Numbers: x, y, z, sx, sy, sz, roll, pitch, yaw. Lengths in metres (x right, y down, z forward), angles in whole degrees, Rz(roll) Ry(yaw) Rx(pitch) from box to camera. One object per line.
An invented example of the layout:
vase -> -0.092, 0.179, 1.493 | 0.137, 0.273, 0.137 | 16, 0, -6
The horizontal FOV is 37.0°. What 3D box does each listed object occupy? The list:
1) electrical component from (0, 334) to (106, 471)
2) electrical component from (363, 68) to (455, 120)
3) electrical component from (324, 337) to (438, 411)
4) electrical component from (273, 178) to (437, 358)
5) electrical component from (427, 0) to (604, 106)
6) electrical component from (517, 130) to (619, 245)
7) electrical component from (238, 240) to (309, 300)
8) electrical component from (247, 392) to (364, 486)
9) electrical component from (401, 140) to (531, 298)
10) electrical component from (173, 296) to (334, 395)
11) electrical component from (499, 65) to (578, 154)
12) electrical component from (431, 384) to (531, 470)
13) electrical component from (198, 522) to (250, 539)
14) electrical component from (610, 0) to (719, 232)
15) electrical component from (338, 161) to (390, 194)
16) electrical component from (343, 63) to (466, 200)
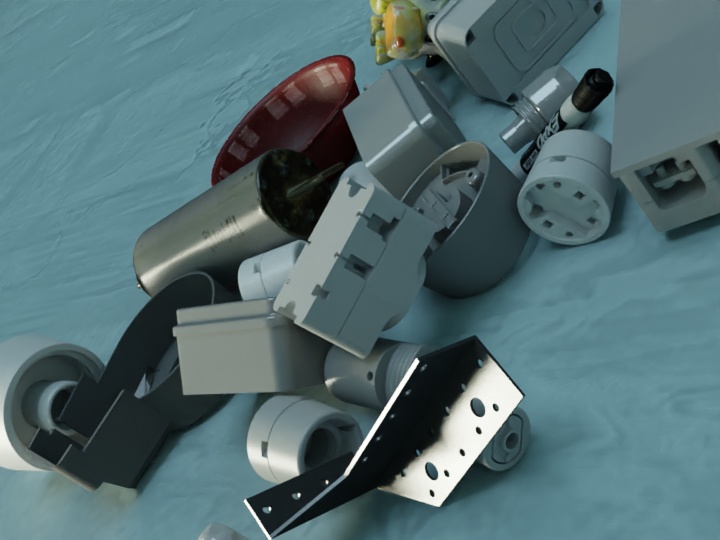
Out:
electrical component -> -0.242, 0.105, 0.838 | 0.060, 0.108, 0.108 | 0, 51, 42
electrical component -> 0.031, -0.125, 0.865 | 0.063, 0.042, 0.081 | -54, 31, -15
electrical component -> 0.020, 0.063, 0.638 | 0.081, 0.043, 0.043 | 5, 55, 52
electrical component -> 0.000, 0.000, 0.632 | 0.089, 0.056, 0.050 | -61, 26, -2
electrical component -> 0.116, -0.190, 0.811 | 0.113, 0.078, 0.057 | -47, 33, -6
electrical component -> 0.127, -0.051, 0.646 | 0.055, 0.055, 0.047 | -14, 37, 40
electrical component -> -0.053, 0.009, 0.784 | 0.047, 0.055, 0.055 | -24, 35, 24
electrical component -> -0.031, 0.104, 0.638 | 0.047, 0.055, 0.055 | 7, 56, 49
electrical component -> 0.059, -0.032, 0.685 | 0.099, 0.064, 0.099 | -30, 44, 34
electrical component -> -0.061, 0.047, 0.705 | 0.113, 0.078, 0.057 | -8, 88, 45
electrical component -> 0.123, -0.105, 0.729 | 0.062, 0.043, 0.043 | -40, 30, 8
electrical component -> 0.058, 0.081, 0.574 | 0.065, 0.044, 0.044 | 18, 65, 52
electrical component -> -0.088, 0.181, 0.627 | 0.035, 0.035, 0.061 | 2, 54, 51
electrical component -> 0.210, -0.115, 0.621 | 0.105, 0.060, 0.186 | -21, 37, 33
electrical component -> 0.011, -0.043, 0.783 | 0.043, 0.043, 0.081 | -36, 31, 12
electrical component -> 0.040, -0.091, 0.776 | 0.057, 0.078, 0.113 | -39, 30, 13
